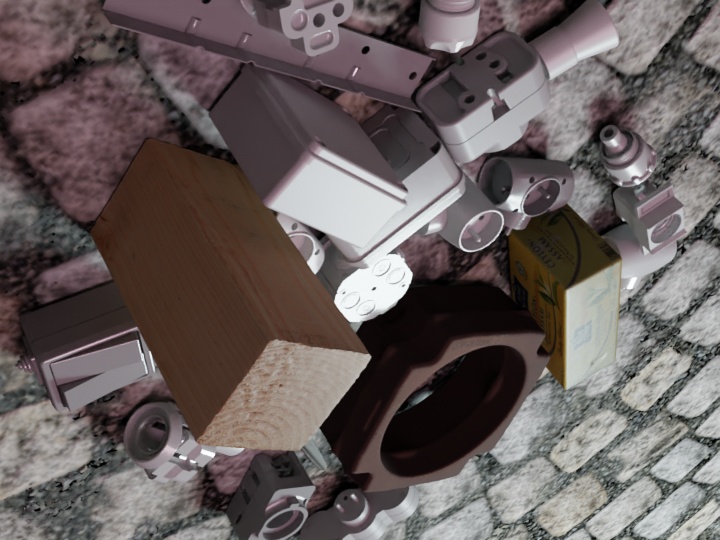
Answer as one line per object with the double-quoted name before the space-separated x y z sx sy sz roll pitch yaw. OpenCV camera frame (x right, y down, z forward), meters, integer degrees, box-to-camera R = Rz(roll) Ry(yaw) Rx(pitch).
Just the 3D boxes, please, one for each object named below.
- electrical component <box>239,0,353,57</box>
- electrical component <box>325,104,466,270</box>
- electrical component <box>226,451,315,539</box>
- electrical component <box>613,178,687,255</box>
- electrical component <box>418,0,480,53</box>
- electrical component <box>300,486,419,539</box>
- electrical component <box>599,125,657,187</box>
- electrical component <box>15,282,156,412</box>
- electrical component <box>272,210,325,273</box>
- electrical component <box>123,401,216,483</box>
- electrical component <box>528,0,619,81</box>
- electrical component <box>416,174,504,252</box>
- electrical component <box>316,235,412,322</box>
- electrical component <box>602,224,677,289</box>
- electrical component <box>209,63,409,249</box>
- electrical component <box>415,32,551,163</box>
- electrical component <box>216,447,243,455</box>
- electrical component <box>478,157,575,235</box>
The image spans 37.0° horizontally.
"electrical component" -0.044 -0.180 0.675 0.058 0.057 0.078 -26 127 -26
"electrical component" 0.016 -0.065 0.832 0.113 0.078 0.057 -38 139 2
"electrical component" -0.089 0.234 1.077 0.050 0.055 0.089 2 128 -39
"electrical component" 0.283 -0.057 1.055 0.042 0.063 0.081 -32 141 -4
"electrical component" 0.065 -0.191 0.768 0.043 0.043 0.062 -18 137 -22
"electrical component" -0.005 0.263 1.174 0.138 0.052 0.073 -35 142 -2
"electrical component" 0.240 -0.109 0.986 0.048 0.048 0.062 -43 135 9
"electrical component" -0.208 0.061 0.804 0.096 0.061 0.061 -21 139 -19
"electrical component" -0.077 -0.015 0.839 0.079 0.044 0.077 -38 142 2
"electrical component" -0.166 0.146 0.928 0.078 0.058 0.057 -43 145 9
"electrical component" 0.167 -0.181 0.859 0.065 0.044 0.044 -31 142 1
"electrical component" 0.064 -0.051 0.884 0.079 0.077 0.043 -16 138 -24
"electrical component" 0.000 0.000 0.908 0.080 0.051 0.080 -21 139 -19
"electrical component" 0.280 -0.008 1.120 0.077 0.043 0.079 -13 136 -28
"electrical component" -0.036 -0.080 0.752 0.056 0.108 0.109 -47 141 17
"electrical component" 0.099 -0.132 0.844 0.095 0.053 0.059 -36 142 -1
"electrical component" -0.127 0.146 0.972 0.040 0.040 0.046 -41 147 5
"electrical component" 0.141 -0.062 0.956 0.077 0.044 0.079 -1 130 -37
